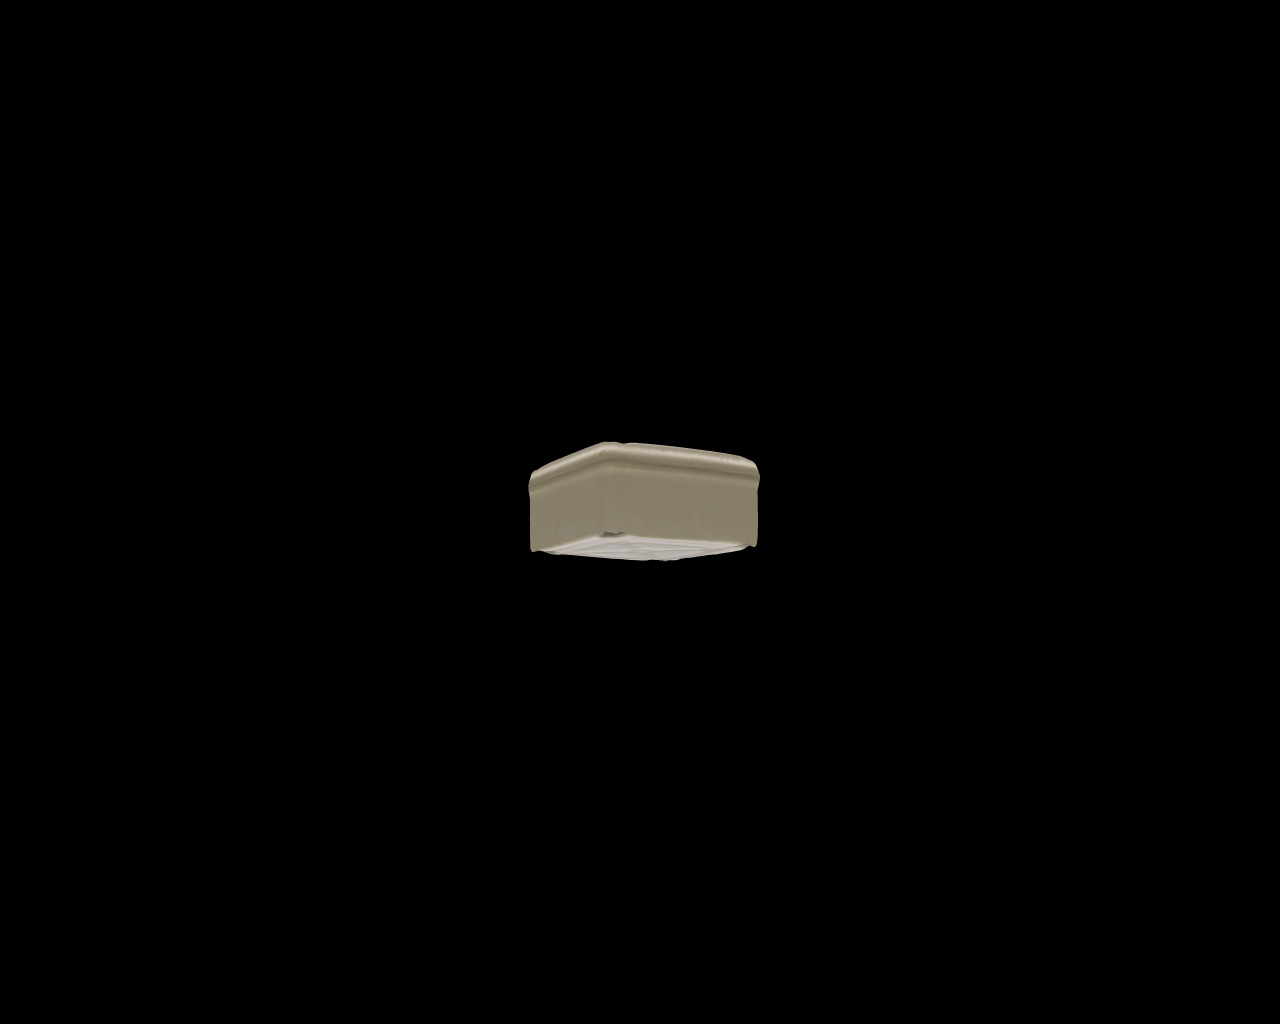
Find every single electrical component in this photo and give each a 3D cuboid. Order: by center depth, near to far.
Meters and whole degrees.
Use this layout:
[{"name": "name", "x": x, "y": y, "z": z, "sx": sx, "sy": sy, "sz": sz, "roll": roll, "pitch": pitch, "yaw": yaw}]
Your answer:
[{"name": "electrical component", "x": 0.001, "y": -0.003, "z": 0.650, "sx": 0.109, "sy": 0.056, "sz": 0.108, "roll": 6, "pitch": -11, "yaw": -31}]
